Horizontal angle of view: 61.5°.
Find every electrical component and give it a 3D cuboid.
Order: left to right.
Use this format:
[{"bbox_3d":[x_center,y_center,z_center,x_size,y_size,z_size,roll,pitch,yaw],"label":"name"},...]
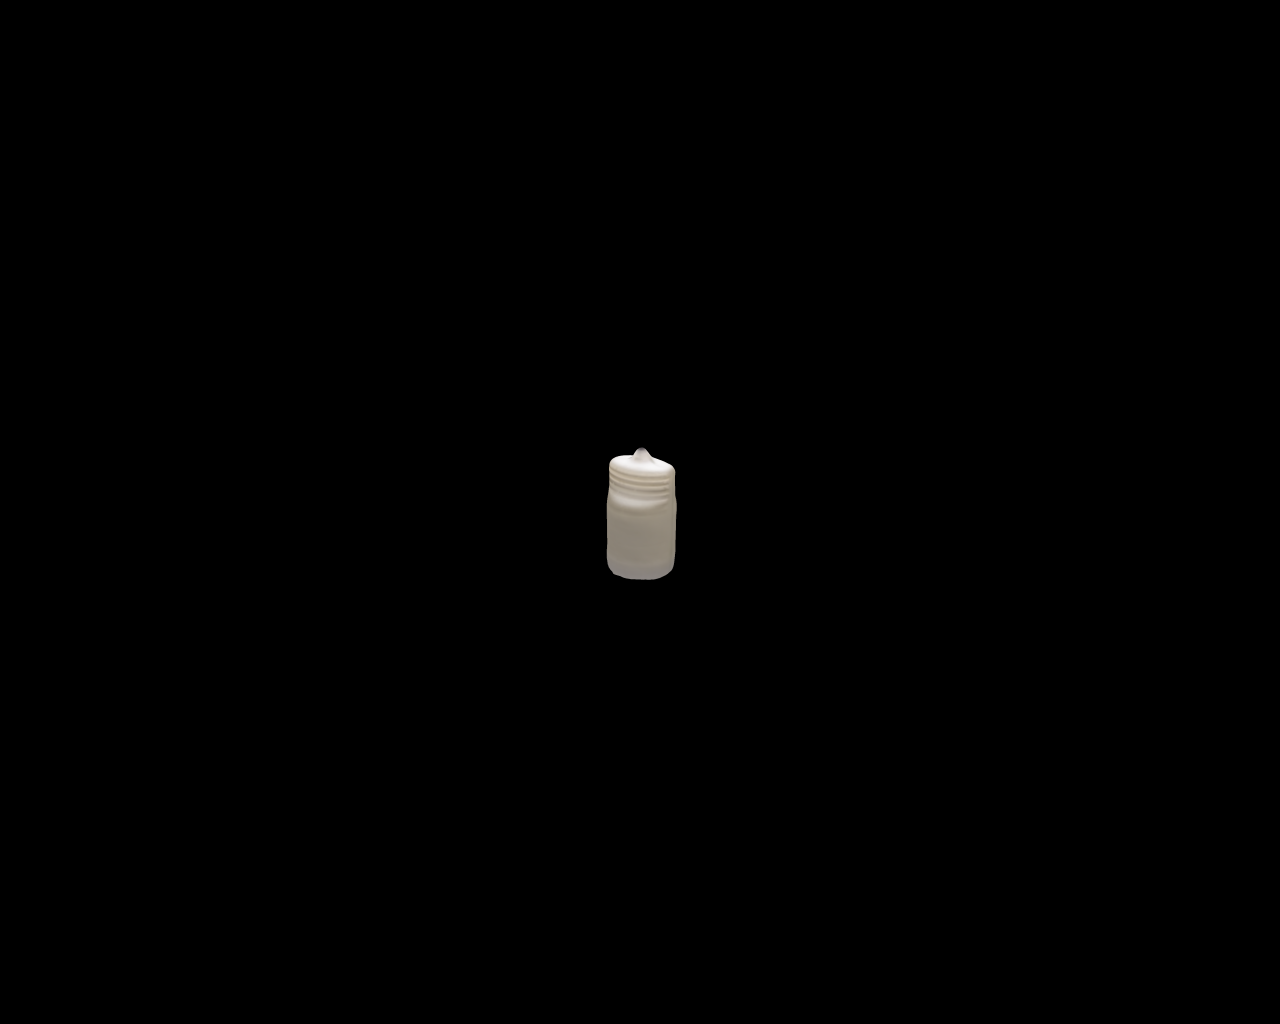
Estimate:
[{"bbox_3d":[0.001,-0.003,0.650,0.043,0.080,0.043,0,25,0],"label":"electrical component"}]
